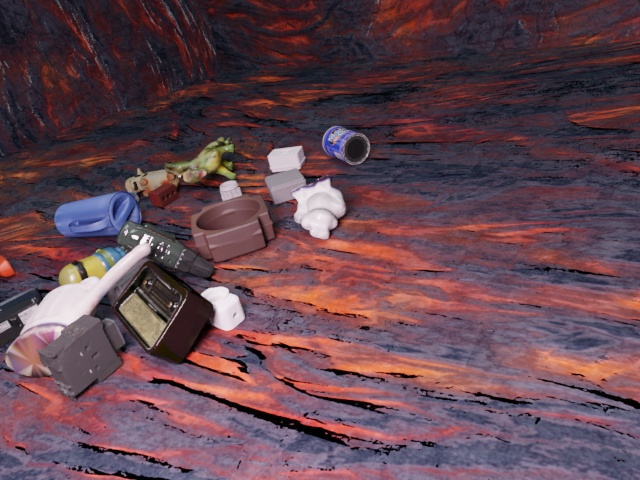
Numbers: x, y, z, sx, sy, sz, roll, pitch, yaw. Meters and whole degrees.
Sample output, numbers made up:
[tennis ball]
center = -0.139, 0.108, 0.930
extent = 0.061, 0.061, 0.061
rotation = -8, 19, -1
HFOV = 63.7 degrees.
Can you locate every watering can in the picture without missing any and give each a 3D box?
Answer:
[watering can]
center = -0.498, 0.143, 1.047
extent = 0.345, 0.102, 0.229
rotation = -33, 27, 15

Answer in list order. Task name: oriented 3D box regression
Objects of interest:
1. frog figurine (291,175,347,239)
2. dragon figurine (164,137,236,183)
[frog figurine]
center = 0.004, -0.066, 1.307
extent = 0.138, 0.120, 0.162
rotation = -11, 62, -14
[dragon figurine]
center = -0.423, -0.285, 1.807
extent = 0.243, 0.120, 0.417
rotation = -9, 26, -15
